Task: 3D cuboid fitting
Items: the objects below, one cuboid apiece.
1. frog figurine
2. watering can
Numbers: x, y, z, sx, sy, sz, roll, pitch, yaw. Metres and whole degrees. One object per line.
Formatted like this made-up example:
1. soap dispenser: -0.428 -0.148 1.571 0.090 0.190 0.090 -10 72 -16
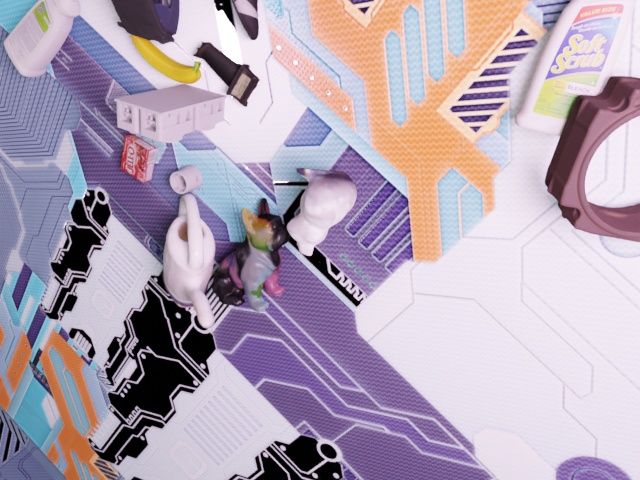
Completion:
1. frog figurine: 0.003 -0.047 0.932 0.123 0.159 0.138 4 6 -3
2. watering can: -0.272 0.068 1.081 0.104 0.355 0.219 -1 -38 -21
